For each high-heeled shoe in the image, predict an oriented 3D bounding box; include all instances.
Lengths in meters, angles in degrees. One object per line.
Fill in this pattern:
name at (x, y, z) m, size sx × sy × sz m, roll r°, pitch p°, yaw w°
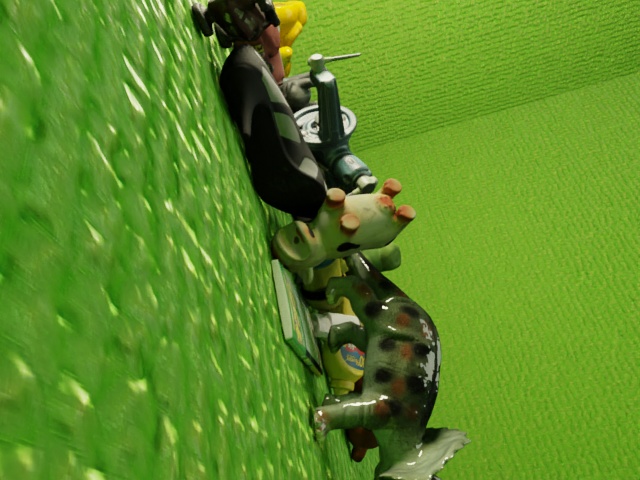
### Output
high-heeled shoe at (-0.054, -0.135, 0.714) m, size 0.248 × 0.086 × 0.145 m, roll 51°, pitch 28°, yaw -54°

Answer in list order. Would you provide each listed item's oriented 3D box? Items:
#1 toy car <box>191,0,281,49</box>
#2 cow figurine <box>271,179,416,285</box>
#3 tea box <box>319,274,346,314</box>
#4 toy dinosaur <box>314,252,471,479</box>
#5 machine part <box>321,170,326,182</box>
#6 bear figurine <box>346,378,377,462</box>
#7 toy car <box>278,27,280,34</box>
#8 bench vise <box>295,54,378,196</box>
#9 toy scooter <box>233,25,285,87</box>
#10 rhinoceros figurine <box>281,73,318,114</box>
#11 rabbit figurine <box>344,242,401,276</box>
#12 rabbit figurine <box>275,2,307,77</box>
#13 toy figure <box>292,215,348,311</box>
toy car at (-0.099, -0.277, 0.676) m, size 0.202 × 0.089 × 0.053 m, roll -94°, pitch 164°, yaw -75°
cow figurine at (0.022, -0.009, 0.733) m, size 0.085 × 0.195 × 0.127 m, roll 60°, pitch -33°, yaw 25°
tea box at (0.038, 0.150, 1.059) m, size 0.170 × 0.068 × 0.098 m, roll -99°, pitch 173°, yaw -49°
toy dinosaur at (0.097, 0.162, 0.716) m, size 0.131 × 0.192 × 0.405 m, roll 82°, pitch 13°, yaw -65°
machine part at (-0.010, -0.170, 1.059) m, size 0.243 × 0.079 × 0.079 m, roll 47°, pitch 1°, yaw 8°
bear figurine at (0.104, 0.305, 0.987) m, size 0.196 × 0.132 × 0.120 m, roll -110°, pitch -150°, yaw -67°
toy car at (-0.128, -0.438, 0.956) m, size 0.201 × 0.073 × 0.056 m, roll 69°, pitch 4°, yaw -49°
bench vise at (0.016, -0.179, 0.883) m, size 0.224 × 0.129 × 0.240 m, roll -115°, pitch -168°, yaw -45°
toy scooter at (-0.100, -0.310, 0.905) m, size 0.184 × 0.075 × 0.135 m, roll -104°, pitch -179°, yaw -73°
rhinoceros figurine at (-0.059, -0.279, 1.034) m, size 0.190 × 0.112 × 0.073 m, roll -127°, pitch -153°, yaw -63°
rabbit figurine at (0.081, -0.010, 1.138) m, size 0.159 × 0.121 × 0.170 m, roll -176°, pitch -111°, yaw -71°
rabbit figurine at (-0.091, -0.424, 1.176) m, size 0.162 × 0.122 × 0.173 m, roll -94°, pitch -173°, yaw -55°
toy figure at (-0.006, 0.031, 0.847) m, size 0.089 × 0.082 × 0.179 m, roll -71°, pitch 157°, yaw -48°
